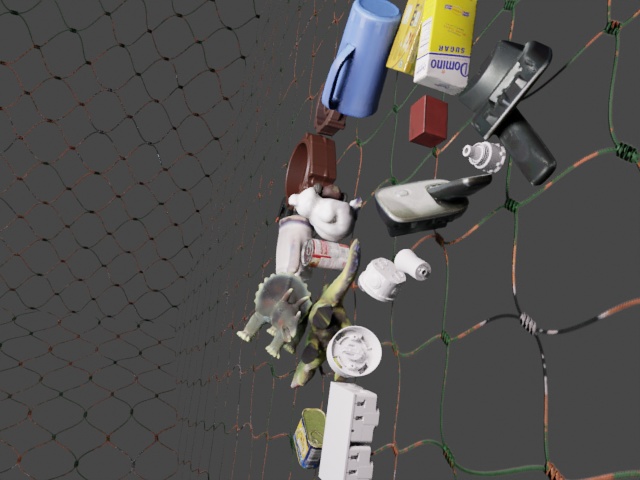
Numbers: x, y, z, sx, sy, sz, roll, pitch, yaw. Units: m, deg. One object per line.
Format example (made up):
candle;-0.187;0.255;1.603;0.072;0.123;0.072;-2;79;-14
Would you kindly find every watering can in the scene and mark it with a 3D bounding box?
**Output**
watering can;-0.066;0.036;1.382;0.342;0.104;0.228;102;170;-72

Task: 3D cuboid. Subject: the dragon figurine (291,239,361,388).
dragon figurine;0.011;0.172;1.197;0.245;0.122;0.408;-137;64;-74

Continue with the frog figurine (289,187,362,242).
frog figurine;0.004;-0.062;1.237;0.137;0.159;0.123;179;99;-68
